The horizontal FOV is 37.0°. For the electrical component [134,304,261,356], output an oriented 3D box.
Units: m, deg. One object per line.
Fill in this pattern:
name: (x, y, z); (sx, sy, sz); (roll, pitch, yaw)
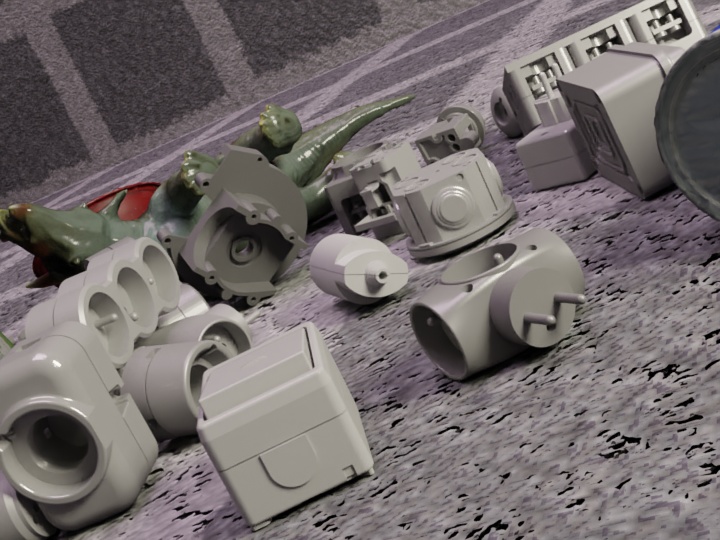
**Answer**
electrical component: (-0.097, 0.048, 0.697); (0.077, 0.043, 0.079); (-11, 20, 46)

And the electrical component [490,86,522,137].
electrical component: (0.155, -0.153, 0.989); (0.062, 0.048, 0.048); (-23, 12, -21)

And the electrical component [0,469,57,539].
electrical component: (-0.193, 0.130, 0.563); (0.055, 0.045, 0.045); (-24, 14, 7)

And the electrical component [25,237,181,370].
electrical component: (-0.168, 0.029, 0.661); (0.074, 0.052, 0.138); (-21, 15, 16)

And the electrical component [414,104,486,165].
electrical component: (0.087, -0.122, 0.989); (0.066, 0.048, 0.055); (-14, 26, 38)

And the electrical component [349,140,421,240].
electrical component: (0.027, -0.065, 0.851); (0.042, 0.063, 0.081); (-13, 19, 41)

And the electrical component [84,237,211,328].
electrical component: (-0.166, 0.032, 0.779); (0.074, 0.052, 0.138); (-32, 42, -24)

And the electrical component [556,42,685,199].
electrical component: (0.176, -0.098, 0.680); (0.057, 0.078, 0.113); (-28, 14, 3)

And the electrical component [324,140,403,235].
electrical component: (0.011, -0.075, 0.926); (0.050, 0.055, 0.089); (-18, 16, 27)

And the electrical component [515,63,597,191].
electrical component: (0.150, -0.111, 0.775); (0.047, 0.075, 0.083); (-11, 20, 46)

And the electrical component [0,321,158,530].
electrical component: (-0.152, 0.082, 0.558); (0.054, 0.095, 0.059); (-24, 14, 9)

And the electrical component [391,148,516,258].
electrical component: (0.063, -0.046, 0.742); (0.080, 0.051, 0.080); (-24, 14, 6)

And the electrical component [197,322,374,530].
electrical component: (-0.038, 0.064, 0.500); (0.062, 0.061, 0.096); (-26, 14, 0)

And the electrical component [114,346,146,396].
electrical component: (-0.174, 0.092, 0.658); (0.100, 0.048, 0.100); (-10, 21, 46)

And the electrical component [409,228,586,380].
electrical component: (0.075, 0.016, 0.510); (0.077, 0.044, 0.079); (-31, 15, -21)

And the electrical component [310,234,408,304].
electrical component: (0.000, 0.000, 0.701); (0.043, 0.043, 0.081); (-30, 15, -16)

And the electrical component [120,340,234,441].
electrical component: (-0.100, 0.067, 0.611); (0.047, 0.055, 0.055); (-12, 19, 32)

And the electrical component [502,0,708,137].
electrical component: (0.196, -0.158, 0.863); (0.150, 0.061, 0.089); (-24, -5, 5)
